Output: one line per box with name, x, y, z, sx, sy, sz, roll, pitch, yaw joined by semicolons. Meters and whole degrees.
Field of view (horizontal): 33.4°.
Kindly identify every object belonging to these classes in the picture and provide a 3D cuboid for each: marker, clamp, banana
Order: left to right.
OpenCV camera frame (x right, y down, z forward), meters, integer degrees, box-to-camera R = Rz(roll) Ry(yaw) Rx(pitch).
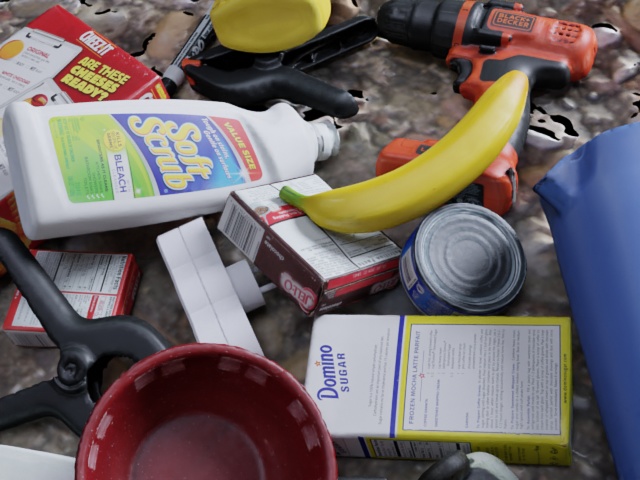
clamp;-0.173;0.082;0.760;0.210;0.036;0.164;8;86;13
marker;-0.117;-0.162;0.946;0.020;0.020;0.121;18;62;22
clamp;-0.035;-0.138;0.897;0.171;0.039;0.120;-8;39;12
banana;0.070;-0.053;0.752;0.198;0.037;0.070;-26;72;-2

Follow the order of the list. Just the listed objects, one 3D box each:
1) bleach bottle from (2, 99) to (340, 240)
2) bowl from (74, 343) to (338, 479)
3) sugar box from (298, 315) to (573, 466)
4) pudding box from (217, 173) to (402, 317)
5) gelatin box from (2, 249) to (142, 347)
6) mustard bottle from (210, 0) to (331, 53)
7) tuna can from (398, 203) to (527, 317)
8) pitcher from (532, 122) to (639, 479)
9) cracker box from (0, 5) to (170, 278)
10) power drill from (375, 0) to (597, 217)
bleach bottle;-0.105;-0.068;0.813;0.250;0.068;0.102;-11;84;-23
bowl;-0.073;0.149;0.673;0.162;0.055;0.162;4;71;-13
sugar box;0.079;0.099;0.716;0.176;0.048;0.093;-1;56;16
pudding box;-0.005;0.001;0.779;0.089;0.039;0.114;-14;48;-42
gelatin box;-0.188;0.046;0.816;0.089;0.030;0.073;3;57;11
mustard bottle;-0.028;-0.236;0.936;0.096;0.058;0.191;-7;38;18
tuna can;0.101;0.018;0.753;0.086;0.034;0.086;5;64;-12
pitcher;0.234;0.056;0.672;0.149;0.145;0.243;-15;58;17
cracker box;-0.246;-0.082;0.883;0.213;0.072;0.164;-41;53;-16
power drill;0.109;-0.115;0.844;0.185;0.057;0.187;13;61;20
